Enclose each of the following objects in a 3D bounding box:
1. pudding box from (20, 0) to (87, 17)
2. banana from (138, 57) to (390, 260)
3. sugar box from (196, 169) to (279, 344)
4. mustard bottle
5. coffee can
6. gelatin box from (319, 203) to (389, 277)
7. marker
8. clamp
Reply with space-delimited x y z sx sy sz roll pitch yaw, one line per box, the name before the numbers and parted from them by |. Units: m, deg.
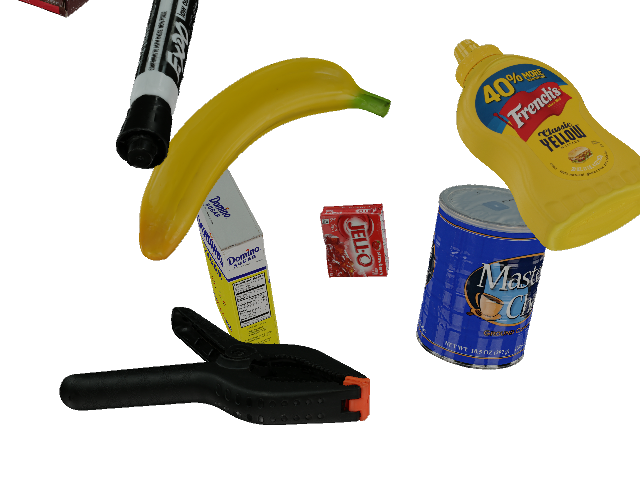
pudding box | -0.202 -0.217 0.800 0.090 0.039 0.113 21 38 7
banana | -0.045 -0.063 0.654 0.197 0.070 0.037 -36 -23 -26
sugar box | -0.078 0.029 0.991 0.048 0.093 0.176 -22 -41 -10
mustard bottle | 0.158 -0.085 0.804 0.096 0.192 0.058 -24 -32 -15
coffee can | 0.148 0.032 0.975 0.103 0.140 0.103 6 22 -3
gelatin box | 0.042 0.001 1.290 0.073 0.089 0.030 -1 29 13
marker | -0.062 -0.070 0.419 0.020 0.020 0.121 0 44 2
clamp | -0.061 0.094 0.785 0.210 0.036 0.164 5 19 16
